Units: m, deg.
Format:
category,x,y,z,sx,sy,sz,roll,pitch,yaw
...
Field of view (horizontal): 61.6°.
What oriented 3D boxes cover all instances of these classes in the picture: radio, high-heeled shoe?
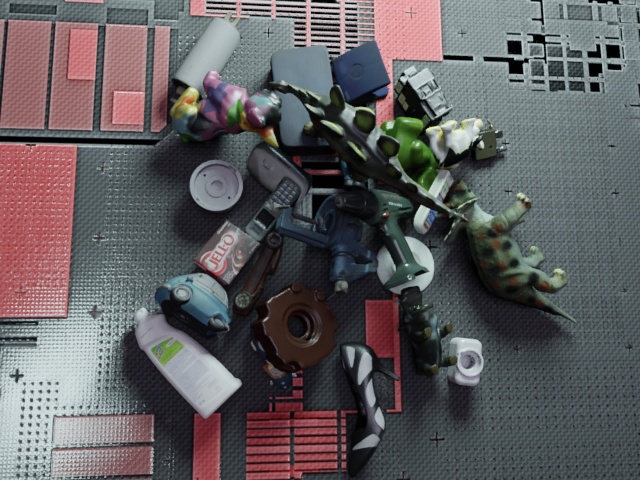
category,x,y,z,sx,sy,sz,roll,pitch,yaw
radio,-0.034,-0.300,1.175,0.131,0.073,0.229,-7,81,-6
high-heeled shoe,0.065,0.336,1.088,0.145,0.086,0.248,25,76,1

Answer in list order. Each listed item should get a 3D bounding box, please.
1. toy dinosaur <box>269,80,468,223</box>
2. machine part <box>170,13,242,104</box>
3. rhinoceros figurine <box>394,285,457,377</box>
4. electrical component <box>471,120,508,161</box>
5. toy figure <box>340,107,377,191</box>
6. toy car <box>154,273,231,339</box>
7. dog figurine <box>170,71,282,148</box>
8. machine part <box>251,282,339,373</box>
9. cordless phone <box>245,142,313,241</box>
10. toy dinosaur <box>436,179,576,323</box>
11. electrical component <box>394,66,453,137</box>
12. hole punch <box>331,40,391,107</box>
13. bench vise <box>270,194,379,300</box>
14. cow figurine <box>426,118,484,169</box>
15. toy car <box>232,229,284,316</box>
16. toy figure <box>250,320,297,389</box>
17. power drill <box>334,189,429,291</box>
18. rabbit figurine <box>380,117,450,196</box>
category,x,y,z,sx,sy,sz,roll,pitch,yaw
toy dinosaur,0.082,-0.174,1.015,0.472,0.198,0.105,38,92,10
machine part,-0.244,-0.391,1.165,0.079,0.079,0.243,29,79,-1
rhinoceros figurine,0.215,0.188,1.112,0.073,0.112,0.190,-18,96,-24
electrical component,0.368,-0.225,1.216,0.102,0.045,0.078,-20,112,-5
toy figure,0.086,-0.196,1.161,0.082,0.089,0.180,10,79,-11
toy car,-0.242,0.120,1.082,0.161,0.109,0.103,34,56,-8
dog figurine,-0.179,-0.242,1.085,0.191,0.108,0.219,-45,55,-7
machine part,-0.046,0.174,1.079,0.179,0.056,0.179,11,67,-27
cordless phone,-0.117,-0.101,1.140,0.146,0.089,0.184,40,96,1
toy dinosaur,0.388,0.041,1.146,0.192,0.131,0.404,-28,89,4
electrical component,0.220,-0.309,1.177,0.058,0.115,0.134,-32,88,-11
hole punch,0.091,-0.365,1.189,0.116,0.092,0.142,-19,87,-4
bench vise,0.003,-0.006,1.095,0.240,0.129,0.223,20,71,-26
cow figurine,0.296,-0.204,1.128,0.167,0.068,0.098,-20,102,-41
toy car,-0.121,0.064,1.105,0.053,0.089,0.202,27,79,1
toy figure,-0.098,0.234,1.100,0.064,0.058,0.154,-24,86,24
power drill,0.129,-0.006,1.084,0.086,0.232,0.207,-33,77,35
rabbit figurine,0.218,-0.177,1.161,0.170,0.121,0.159,9,85,-19
